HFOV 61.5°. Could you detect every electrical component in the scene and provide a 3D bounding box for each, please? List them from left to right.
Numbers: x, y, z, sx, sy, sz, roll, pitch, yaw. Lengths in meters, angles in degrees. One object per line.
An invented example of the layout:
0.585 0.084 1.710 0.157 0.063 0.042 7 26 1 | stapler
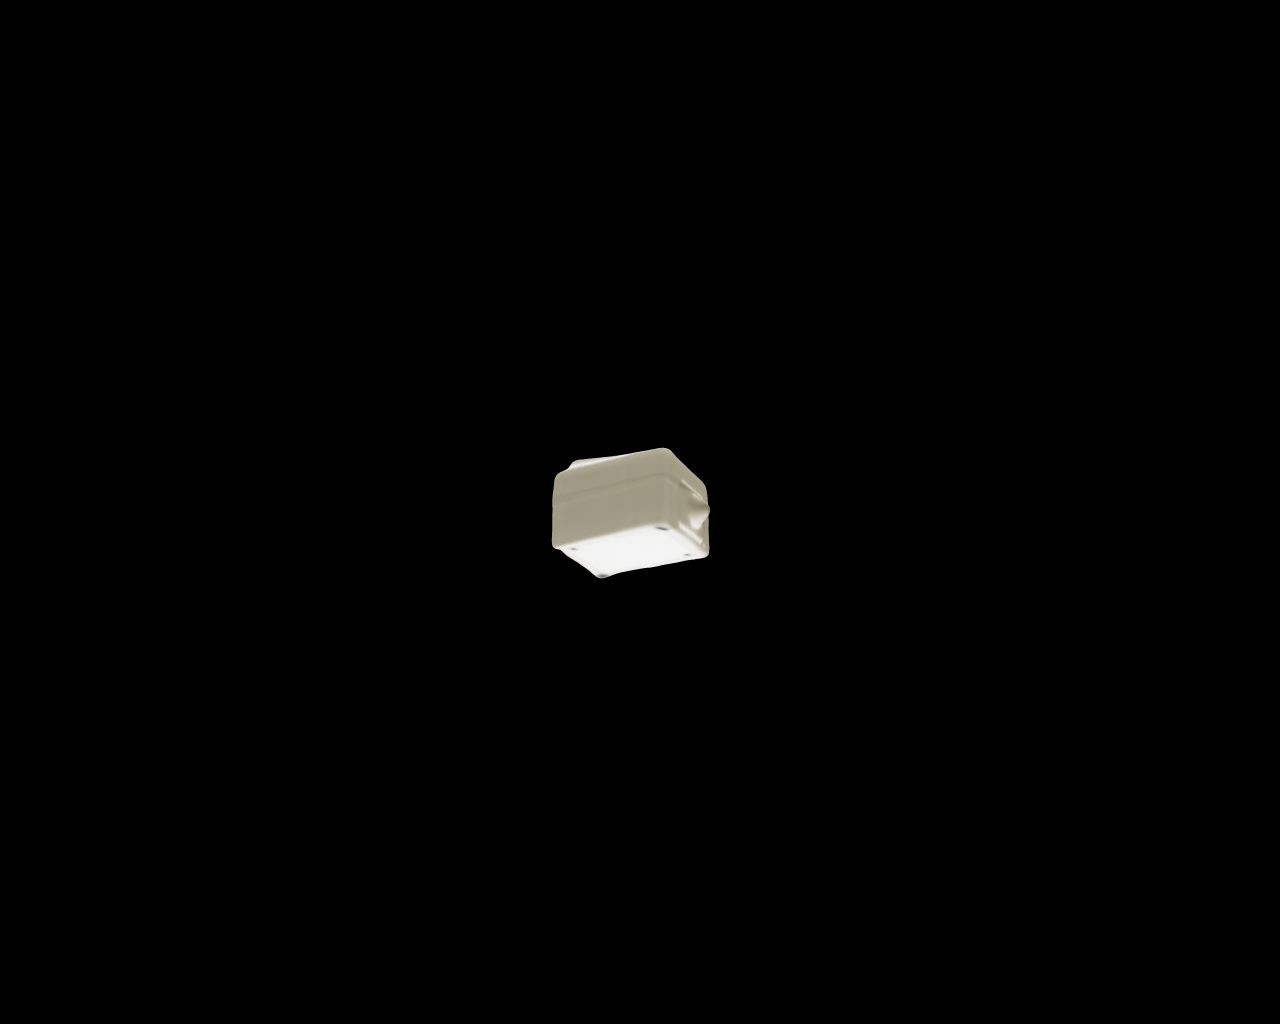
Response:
0.001 -0.003 0.650 0.096 0.061 0.061 -12 -27 25 | electrical component
